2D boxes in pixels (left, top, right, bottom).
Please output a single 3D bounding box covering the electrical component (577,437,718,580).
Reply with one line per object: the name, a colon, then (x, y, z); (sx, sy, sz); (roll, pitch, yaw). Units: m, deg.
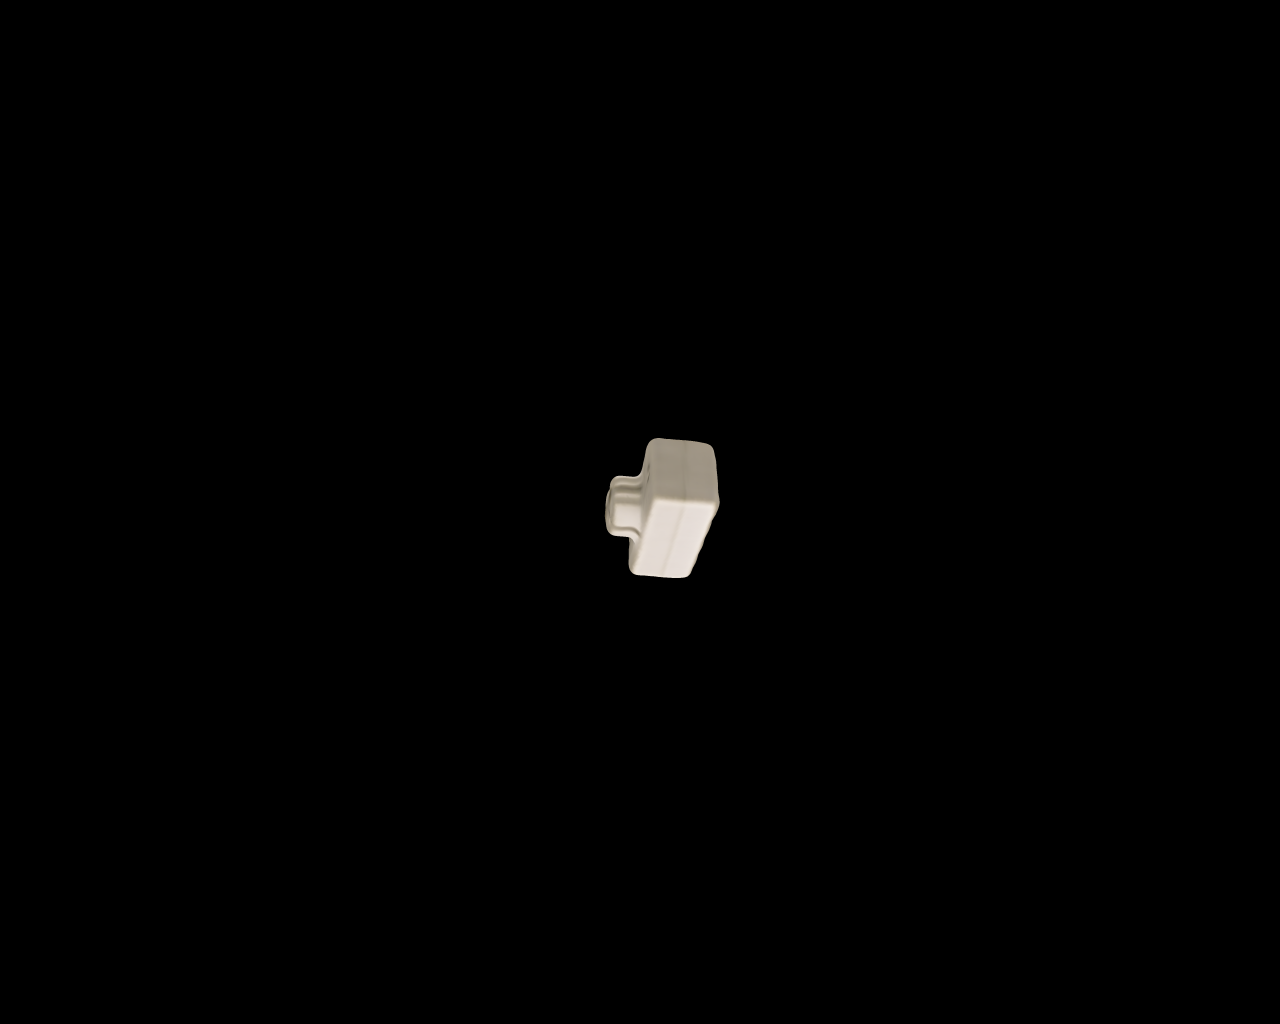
electrical component: (0.001, -0.003, 0.650); (0.076, 0.047, 0.083); (5, -36, -8)
